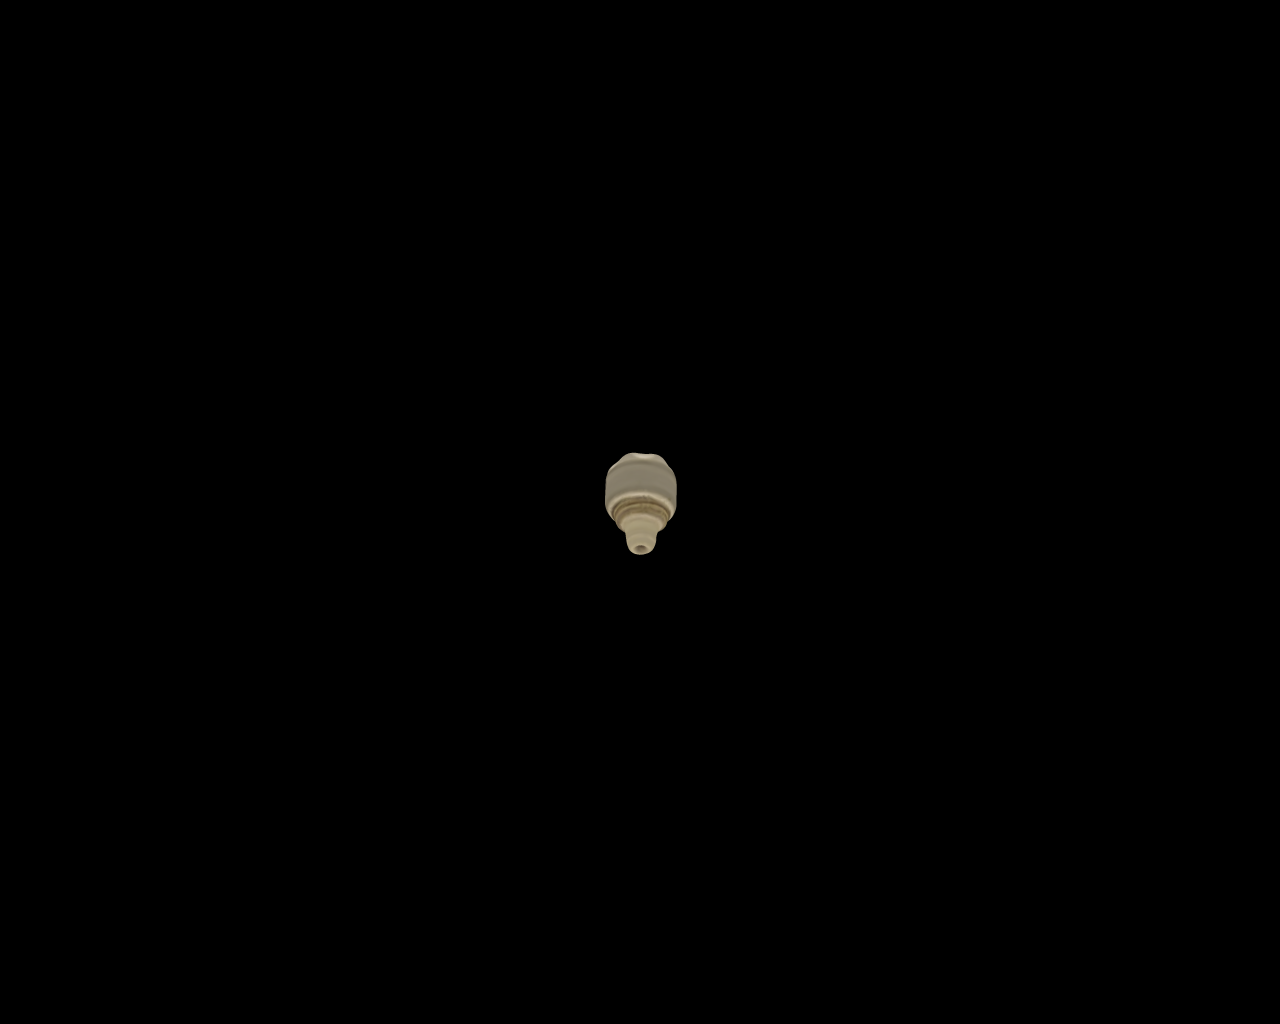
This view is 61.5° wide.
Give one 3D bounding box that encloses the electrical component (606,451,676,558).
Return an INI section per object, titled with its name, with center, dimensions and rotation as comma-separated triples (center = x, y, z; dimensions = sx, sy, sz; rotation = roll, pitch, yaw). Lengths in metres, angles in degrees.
[electrical component]
center = 0.001, -0.003, 0.650
dimensions = 0.043, 0.062, 0.043
rotation = 0, -34, 0
